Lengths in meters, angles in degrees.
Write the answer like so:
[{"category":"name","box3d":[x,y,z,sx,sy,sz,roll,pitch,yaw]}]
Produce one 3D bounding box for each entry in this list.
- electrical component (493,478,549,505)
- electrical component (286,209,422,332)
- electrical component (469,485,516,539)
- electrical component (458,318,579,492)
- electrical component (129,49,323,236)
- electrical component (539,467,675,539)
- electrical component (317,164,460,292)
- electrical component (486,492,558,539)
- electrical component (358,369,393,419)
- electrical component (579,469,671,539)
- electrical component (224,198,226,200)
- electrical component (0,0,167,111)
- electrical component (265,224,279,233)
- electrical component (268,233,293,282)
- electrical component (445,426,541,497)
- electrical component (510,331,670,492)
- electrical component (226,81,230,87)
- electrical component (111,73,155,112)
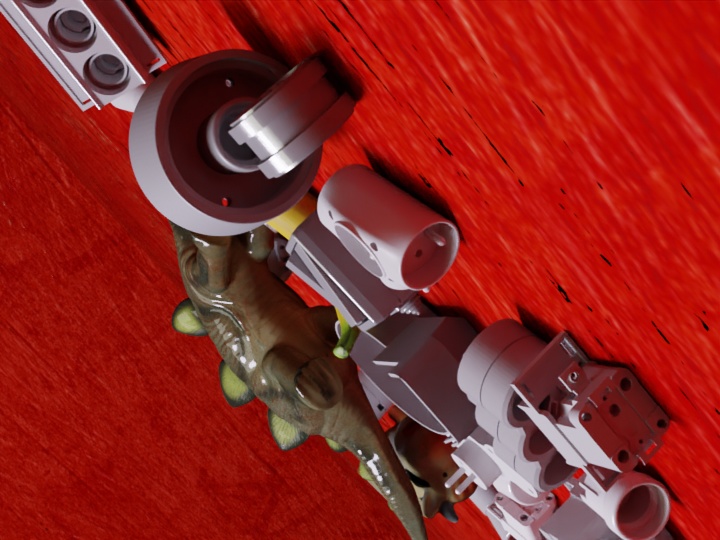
[{"category":"electrical component","box3d":[0.123,0.161,0.863,0.040,0.040,0.078,50,168,-16]},{"category":"electrical component","box3d":[0.000,0.000,0.708,0.096,0.061,0.061,47,169,0]},{"category":"electrical component","box3d":[0.138,0.230,1.052,0.065,0.044,0.044,45,170,32]},{"category":"electrical component","box3d":[0.091,0.076,0.657,0.074,0.052,0.138,38,166,39]},{"category":"electrical component","box3d":[-0.073,-0.074,0.617,0.108,0.108,0.060,50,162,-15]},{"category":"electrical component","box3d":[0.181,0.200,0.727,0.121,0.063,0.079,51,168,-19]},{"category":"electrical component","box3d":[0.021,-0.015,0.623,0.077,0.044,0.079,37,165,40]},{"category":"electrical component","box3d":[0.150,0.213,0.944,0.081,0.042,0.063,36,163,40]},{"category":"electrical component","box3d":[0.012,0.129,1.143,0.055,0.047,0.055,45,169,12]},{"category":"electrical component","box3d":[0.160,0.138,0.655,0.040,0.040,0.046,51,173,-20]},{"category":"electrical component","box3d":[-0.086,-0.083,0.750,0.057,0.058,0.078,51,168,-9]},{"category":"electrical component","box3d":[-0.212,-0.191,0.807,0.121,0.079,0.063,54,-164,-33]},{"category":"electrical component","box3d":[-0.073,-0.057,0.840,0.046,0.040,0.040,40,168,5]},{"category":"electrical component","box3d":[-0.096,-0.014,1.035,0.047,0.055,0.055,40,167,50]},{"category":"electrical component","box3d":[0.094,0.139,0.809,0.052,0.074,0.138,50,168,-16]},{"category":"electrical component","box3d":[0.124,0.076,0.566,0.081,0.042,0.064,49,167,-11]},{"category":"electrical component","box3d":[-0.068,-0.094,0.689,0.065,0.044,0.044,50,169,6]},{"category":"electrical component","box3d":[-0.182,-0.148,0.921,0.065,0.044,0.044,32,162,37]}]
